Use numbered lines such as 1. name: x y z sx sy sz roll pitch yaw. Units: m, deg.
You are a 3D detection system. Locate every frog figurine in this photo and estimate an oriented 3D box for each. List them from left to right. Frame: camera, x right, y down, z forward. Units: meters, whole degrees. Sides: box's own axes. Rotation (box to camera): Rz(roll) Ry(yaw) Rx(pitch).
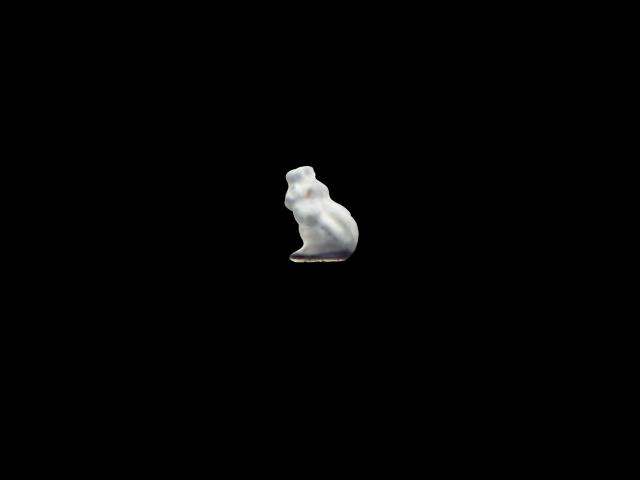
1. frog figurine: 0.003 -0.043 0.850 0.122 0.160 0.137 -2 -4 37
